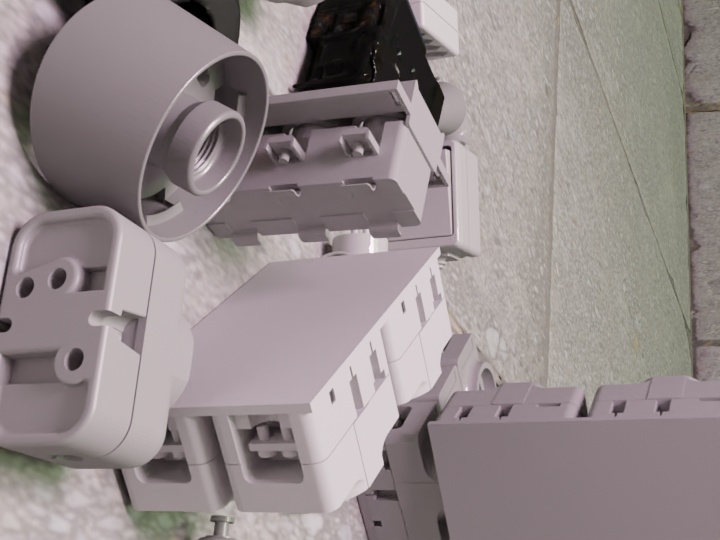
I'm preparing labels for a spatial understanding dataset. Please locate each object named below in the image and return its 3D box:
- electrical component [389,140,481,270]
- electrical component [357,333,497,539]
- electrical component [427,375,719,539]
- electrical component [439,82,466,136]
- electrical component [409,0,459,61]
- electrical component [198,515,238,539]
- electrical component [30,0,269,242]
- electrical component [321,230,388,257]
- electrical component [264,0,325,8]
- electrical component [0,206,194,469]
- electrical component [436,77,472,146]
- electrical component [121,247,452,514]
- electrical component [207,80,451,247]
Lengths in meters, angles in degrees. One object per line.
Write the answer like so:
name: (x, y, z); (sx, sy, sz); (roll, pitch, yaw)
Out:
electrical component: (0.052, -0.045, 0.807); (0.061, 0.062, 0.096); (19, 68, -65)
electrical component: (0.051, 0.118, 0.771); (0.150, 0.062, 0.089); (-51, 131, -58)
electrical component: (0.148, 0.129, 0.675); (0.060, 0.186, 0.105); (-43, 124, -62)
electrical component: (0.052, -0.125, 0.852); (0.065, 0.044, 0.044); (-25, 109, -60)
electrical component: (0.040, -0.208, 0.830); (0.083, 0.047, 0.075); (11, 75, -66)
electrical component: (-0.070, 0.157, 0.511); (0.040, 0.040, 0.078); (41, 48, -58)
electrical component: (-0.087, -0.064, 0.467); (0.099, 0.064, 0.099); (-52, 160, -28)
electrical component: (0.000, 0.000, 0.700); (0.077, 0.043, 0.079); (28, 60, -63)
electrical component: (-0.042, -0.188, 0.596); (0.051, 0.080, 0.080); (21, 67, -70)
electrical component: (-0.106, 0.030, 0.434); (0.059, 0.054, 0.095); (41, 49, -58)
electrical component: (0.071, -0.133, 0.904); (0.035, 0.035, 0.061); (-66, 141, -49)
electrical component: (-0.030, 0.052, 0.541); (0.186, 0.105, 0.060); (-46, 127, -60)
electrical component: (-0.025, -0.053, 0.553); (0.078, 0.121, 0.063); (54, 40, -50)
